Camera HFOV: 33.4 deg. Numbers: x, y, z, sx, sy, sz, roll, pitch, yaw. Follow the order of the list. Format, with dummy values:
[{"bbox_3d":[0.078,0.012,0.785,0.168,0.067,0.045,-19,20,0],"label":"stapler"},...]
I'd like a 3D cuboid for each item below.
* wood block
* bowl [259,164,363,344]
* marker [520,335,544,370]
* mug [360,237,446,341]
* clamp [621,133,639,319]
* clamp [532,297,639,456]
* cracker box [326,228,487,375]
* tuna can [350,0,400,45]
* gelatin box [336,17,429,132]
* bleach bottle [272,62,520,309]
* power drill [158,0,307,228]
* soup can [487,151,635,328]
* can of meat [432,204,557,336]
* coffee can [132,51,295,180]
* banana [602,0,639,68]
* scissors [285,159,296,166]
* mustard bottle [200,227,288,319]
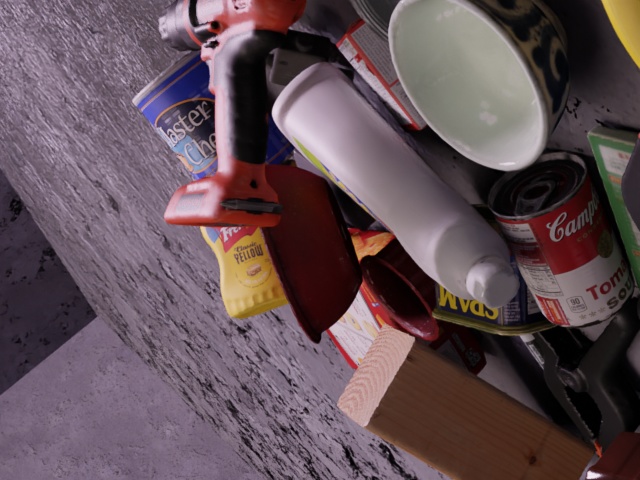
[{"bbox_3d":[0.132,0.171,0.974,0.206,0.091,0.090,32,176,-15],"label":"wood block"},{"bbox_3d":[-0.006,0.001,0.873,0.162,0.055,0.162,-20,-90,-84],"label":"bowl"},{"bbox_3d":[0.208,0.117,0.927,0.121,0.020,0.020,54,162,-13],"label":"marker"},{"bbox_3d":[0.095,0.031,0.919,0.093,0.081,0.117,42,161,22],"label":"mug"},{"bbox_3d":[0.219,0.008,0.595,0.120,0.039,0.171,24,149,44],"label":"clamp"},{"bbox_3d":[0.214,0.099,0.845,0.165,0.036,0.210,22,145,59],"label":"clamp"},{"bbox_3d":[0.059,0.068,1.104,0.164,0.072,0.214,56,162,-17],"label":"cracker box"},{"bbox_3d":[0.054,-0.166,0.695,0.086,0.033,0.086,44,162,18],"label":"tuna can"},{"bbox_3d":[0.052,-0.121,0.775,0.089,0.030,0.073,52,180,-5],"label":"gelatin box"},{"bbox_3d":[0.057,-0.035,0.763,0.102,0.068,0.251,43,-175,-40],"label":"bleach bottle"},{"bbox_3d":[-0.077,-0.103,0.798,0.185,0.057,0.187,3,90,59],"label":"power drill"},{"bbox_3d":[0.163,0.001,0.717,0.069,0.068,0.102,22,148,57],"label":"soup can"},{"bbox_3d":[0.129,0.020,0.803,0.102,0.057,0.084,12,108,57],"label":"can of meat"},{"bbox_3d":[-0.104,-0.115,1.067,0.140,0.102,0.103,52,163,-8],"label":"coffee can"},{"bbox_3d":[0.193,-0.088,0.522,0.198,0.037,0.070,46,144,9],"label":"banana"},{"bbox_3d":[-0.030,-0.041,1.035,0.096,0.016,0.201,61,-165,11],"label":"scissors"},{"bbox_3d":[-0.086,-0.013,1.227,0.058,0.096,0.191,30,-140,-75],"label":"mustard bottle"}]
